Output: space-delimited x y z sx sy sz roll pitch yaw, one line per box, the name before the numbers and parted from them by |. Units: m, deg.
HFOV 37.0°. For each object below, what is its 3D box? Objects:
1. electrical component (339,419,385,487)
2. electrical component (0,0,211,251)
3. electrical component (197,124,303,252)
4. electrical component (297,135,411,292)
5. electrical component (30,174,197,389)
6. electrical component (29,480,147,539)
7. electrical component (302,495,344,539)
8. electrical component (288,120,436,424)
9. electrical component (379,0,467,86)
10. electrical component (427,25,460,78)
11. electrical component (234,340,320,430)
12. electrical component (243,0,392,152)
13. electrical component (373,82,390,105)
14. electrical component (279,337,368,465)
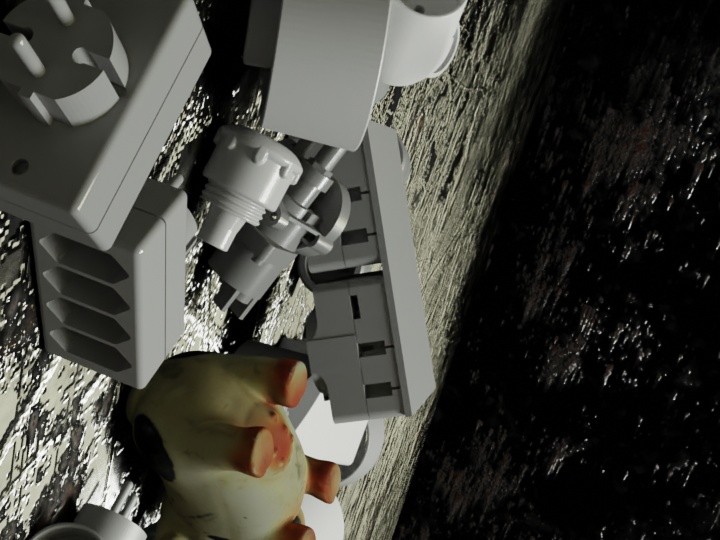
electrical component | -0.029 0.145 0.959 0.099 0.099 0.064 -69 164 0
electrical component | -0.091 -0.062 0.340 0.075 0.047 0.083 80 32 -71
electrical component | -0.062 -0.040 0.552 0.062 0.048 0.048 -62 170 0
electrical component | -0.001 -0.041 0.845 0.074 0.052 0.138 34 76 -80
electrical component | -0.092 -0.010 0.441 0.083 0.047 0.075 101 14 -45
electrical component | -0.133 0.144 0.541 0.077 0.044 0.079 95 18 -58
electrical component | -0.073 0.193 0.795 0.060 0.108 0.108 -39 149 -60
electrical component | 0.000 0.000 0.720 0.105 0.060 0.186 -16 97 -78
electrical component | 0.029 -0.149 0.566 0.077 0.043 0.079 124 -25 -71
electrical component | 0.029 -0.160 0.724 0.044 0.065 0.044 -41 145 -36
electrical component | -0.067 0.097 0.739 0.099 0.064 0.099 20 90 -80
electrical component | -0.024 -0.115 0.522 0.108 0.060 0.108 -172 -90 -81
electrical component | -0.001 -0.137 0.690 0.078 0.040 0.040 84 29 -69
electrical component | -0.036 0.107 0.879 0.100 0.048 0.099 20 91 -49
